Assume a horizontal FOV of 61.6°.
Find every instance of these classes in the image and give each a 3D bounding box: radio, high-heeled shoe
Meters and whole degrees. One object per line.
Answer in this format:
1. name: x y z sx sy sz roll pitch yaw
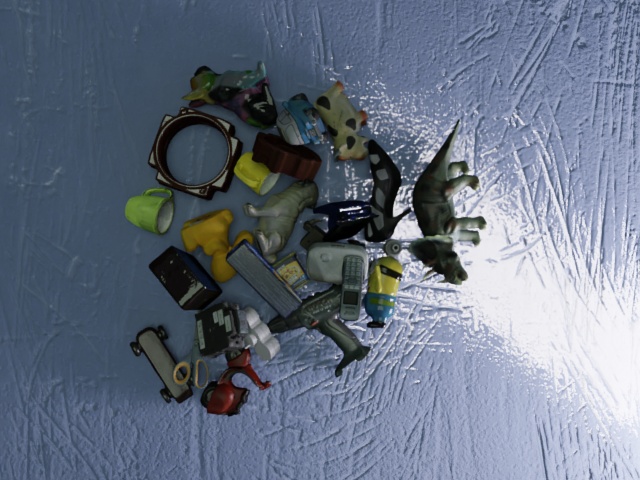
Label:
1. radio: -0.307 0.092 1.246 0.073 0.229 0.131 -41 85 -7
2. high-heeled shoe: 0.137 -0.120 1.362 0.145 0.086 0.249 -32 69 27

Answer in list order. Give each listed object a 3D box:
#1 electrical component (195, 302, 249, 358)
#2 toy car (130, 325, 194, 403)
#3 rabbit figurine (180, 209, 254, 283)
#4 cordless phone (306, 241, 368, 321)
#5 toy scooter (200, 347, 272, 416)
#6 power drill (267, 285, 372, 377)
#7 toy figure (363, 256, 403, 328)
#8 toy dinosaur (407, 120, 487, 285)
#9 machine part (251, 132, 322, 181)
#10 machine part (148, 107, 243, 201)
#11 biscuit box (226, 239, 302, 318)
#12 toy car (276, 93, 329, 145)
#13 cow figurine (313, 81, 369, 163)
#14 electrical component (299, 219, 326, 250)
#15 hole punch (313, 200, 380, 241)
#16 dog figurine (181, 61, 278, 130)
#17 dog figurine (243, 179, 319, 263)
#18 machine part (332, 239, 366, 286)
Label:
1. electrical component: -0.232 0.213 1.287 0.134 0.058 0.115 -23 69 32
2. toy car: -0.383 0.306 1.320 0.089 0.053 0.202 -34 90 -23
3. rabbit figurine: -0.245 0.016 1.324 0.162 0.122 0.173 -21 102 -12
4. cordless phone: 0.037 0.099 1.263 0.147 0.088 0.184 4 68 3
5. toy scooter: -0.198 0.356 1.308 0.135 0.075 0.184 28 84 10
6. power drill: 0.012 0.231 1.326 0.232 0.086 0.207 -35 82 7
7. toy figure: 0.155 0.129 1.331 0.089 0.082 0.180 9 79 -21
8. toy dinosaur: 0.297 -0.084 1.332 0.192 0.131 0.404 -10 81 -2
9. machine part: -0.081 -0.200 1.293 0.179 0.179 0.056 23 110 0
10. machine part: -0.307 -0.213 1.331 0.201 0.087 0.201 19 87 1
11. biscuit box: -0.132 0.090 1.268 0.063 0.059 0.202 -42 100 3
12. toy car: -0.050 -0.276 1.296 0.103 0.162 0.109 -27 128 0
13. cow figurine: 0.055 -0.281 1.345 0.127 0.085 0.195 -36 86 -1
14. electrical component: -0.004 -0.004 1.346 0.102 0.045 0.078 35 118 -8
15. hole punch: 0.058 -0.062 1.303 0.142 0.116 0.092 -7 69 -37
16. dog figurine: -0.224 -0.347 1.333 0.219 0.108 0.191 -15 91 2
17. dog figurine: -0.076 -0.050 1.322 0.191 0.121 0.172 -18 105 -13
18. machine part: 0.078 0.068 1.353 0.084 0.039 0.138 13 89 8
